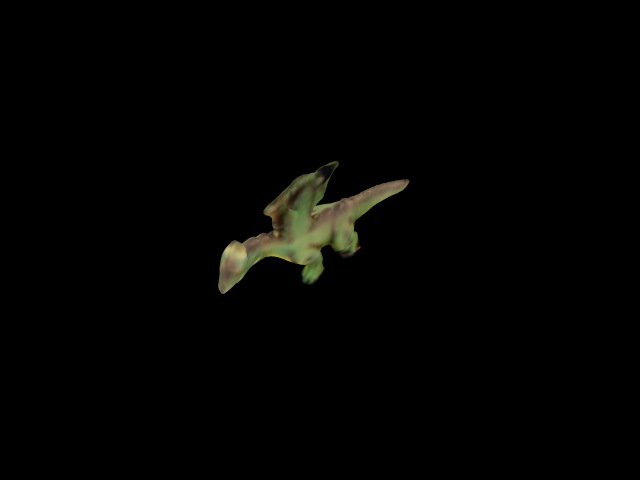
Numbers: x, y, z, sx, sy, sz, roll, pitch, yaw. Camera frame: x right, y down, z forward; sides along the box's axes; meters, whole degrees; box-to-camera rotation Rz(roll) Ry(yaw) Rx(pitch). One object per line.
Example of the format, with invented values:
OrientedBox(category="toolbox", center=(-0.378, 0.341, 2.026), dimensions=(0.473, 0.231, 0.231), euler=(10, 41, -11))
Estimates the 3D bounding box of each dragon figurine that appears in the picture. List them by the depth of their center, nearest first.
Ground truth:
OrientedBox(category="dragon figurine", center=(0.003, -0.043, 0.850), dimensions=(0.413, 0.123, 0.238), euler=(-37, -17, -14))
